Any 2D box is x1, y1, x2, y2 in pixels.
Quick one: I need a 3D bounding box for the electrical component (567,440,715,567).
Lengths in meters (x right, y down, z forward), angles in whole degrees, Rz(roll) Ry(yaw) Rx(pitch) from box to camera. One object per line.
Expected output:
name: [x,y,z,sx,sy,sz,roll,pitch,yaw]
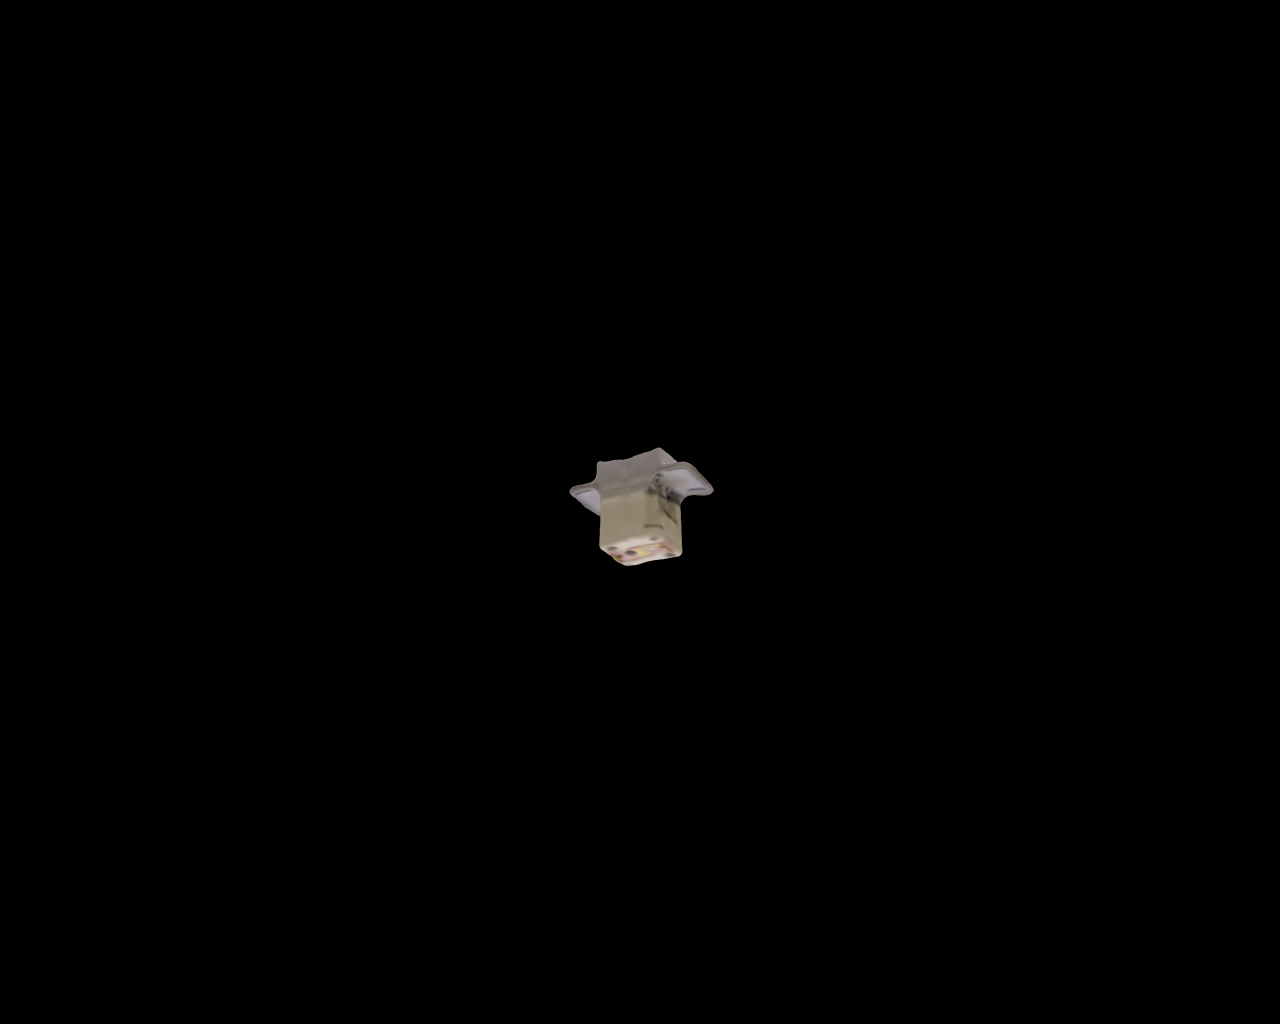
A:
electrical component: [0.001,-0.003,0.650,0.081,0.064,0.042,-12,-27,25]
